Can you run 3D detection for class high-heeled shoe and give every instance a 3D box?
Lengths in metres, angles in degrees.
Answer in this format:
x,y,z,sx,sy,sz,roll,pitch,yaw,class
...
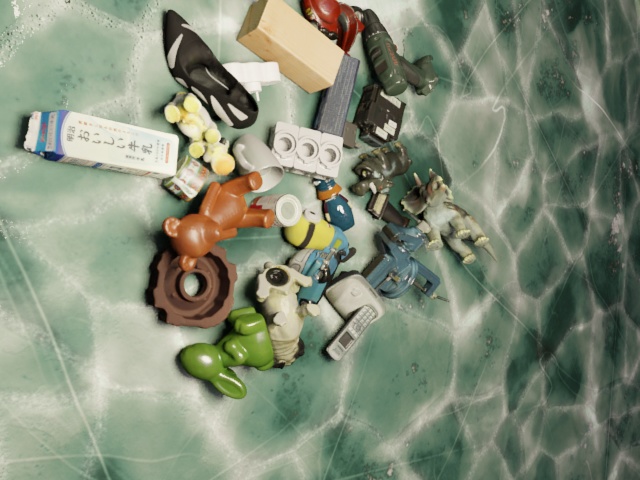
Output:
x,y,z,sx,sy,sz,roll,pitch,yaw,class
-0.203,-0.319,1.001,0.086,0.145,0.248,-40,115,-32,high-heeled shoe

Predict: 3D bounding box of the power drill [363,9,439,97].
x,y,z,sx,sy,sz,roll,pitch,yaw,class
0.200,-0.454,1.341,0.207,0.086,0.232,11,60,-46,power drill

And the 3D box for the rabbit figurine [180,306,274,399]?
x,y,z,sx,sy,sz,roll,pitch,yaw,class
-0.186,0.225,1.057,0.170,0.121,0.158,-18,109,-18,rabbit figurine

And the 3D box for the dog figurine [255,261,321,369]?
x,y,z,sx,sy,sz,roll,pitch,yaw,class
-0.088,0.158,1.122,0.121,0.190,0.172,-2,52,-20,dog figurine

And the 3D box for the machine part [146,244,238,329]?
x,y,z,sx,sy,sz,roll,pitch,yaw,class
-0.244,0.084,1.027,0.179,0.056,0.179,1,88,-37,machine part

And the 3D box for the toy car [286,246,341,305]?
x,y,z,sx,sy,sz,roll,pitch,yaw,class
-0.026,0.074,1.158,0.103,0.161,0.109,28,43,8,toy car

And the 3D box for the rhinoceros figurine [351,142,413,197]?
x,y,z,sx,sy,sz,roll,pitch,yaw,class
0.146,-0.168,1.310,0.190,0.073,0.112,-33,103,-35,rhinoceros figurine

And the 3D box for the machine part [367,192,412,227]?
x,y,z,sx,sy,sz,roll,pitch,yaw,class
0.175,-0.071,1.364,0.138,0.039,0.084,32,63,-31,machine part

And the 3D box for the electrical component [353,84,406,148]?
x,y,z,sx,sy,sz,roll,pitch,yaw,class
0.145,-0.300,1.328,0.115,0.058,0.134,26,74,-33,electrical component

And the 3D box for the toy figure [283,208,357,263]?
x,y,z,sx,sy,sz,roll,pitch,yaw,class
0.000,-0.003,1.201,0.180,0.082,0.089,37,66,-34,toy figure

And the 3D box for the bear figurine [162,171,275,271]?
x,y,z,sx,sy,sz,roll,pitch,yaw,class
-0.185,-0.035,0.980,0.196,0.132,0.120,-56,134,-57,bear figurine

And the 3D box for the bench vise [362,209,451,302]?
x,y,z,sx,sy,sz,roll,pitch,yaw,class
0.222,0.066,1.325,0.240,0.129,0.223,36,90,-28,bench vise

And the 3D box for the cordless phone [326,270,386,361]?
x,y,z,sx,sy,sz,roll,pitch,yaw,class
0.054,0.173,1.243,0.184,0.089,0.146,-50,118,-22,cordless phone

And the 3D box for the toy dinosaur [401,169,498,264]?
x,y,z,sx,sy,sz,roll,pitch,yaw,class
0.351,-0.052,1.447,0.404,0.131,0.192,27,39,-50,toy dinosaur

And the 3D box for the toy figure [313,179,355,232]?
x,y,z,sx,sy,sz,roll,pitch,yaw,class
0.028,-0.092,1.238,0.064,0.058,0.154,-37,107,-39,toy figure

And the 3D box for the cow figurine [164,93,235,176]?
x,y,z,sx,sy,sz,roll,pitch,yaw,class
-0.225,-0.201,1.028,0.068,0.098,0.167,-31,118,2,cow figurine

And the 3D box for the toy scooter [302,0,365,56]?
x,y,z,sx,sy,sz,roll,pitch,yaw,class
0.034,-0.488,1.232,0.184,0.075,0.135,6,86,-42,toy scooter

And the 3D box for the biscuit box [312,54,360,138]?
x,y,z,sx,sy,sz,roll,pitch,yaw,class
0.034,-0.321,1.229,0.063,0.059,0.202,17,78,-15,biscuit box

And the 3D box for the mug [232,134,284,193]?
x,y,z,sx,sy,sz,roll,pitch,yaw,class
-0.138,-0.161,1.072,0.109,0.081,0.107,14,40,-55,mug

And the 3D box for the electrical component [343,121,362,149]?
x,y,z,sx,sy,sz,roll,pitch,yaw,class
0.066,-0.254,1.287,0.094,0.021,0.063,17,79,-36,electrical component
